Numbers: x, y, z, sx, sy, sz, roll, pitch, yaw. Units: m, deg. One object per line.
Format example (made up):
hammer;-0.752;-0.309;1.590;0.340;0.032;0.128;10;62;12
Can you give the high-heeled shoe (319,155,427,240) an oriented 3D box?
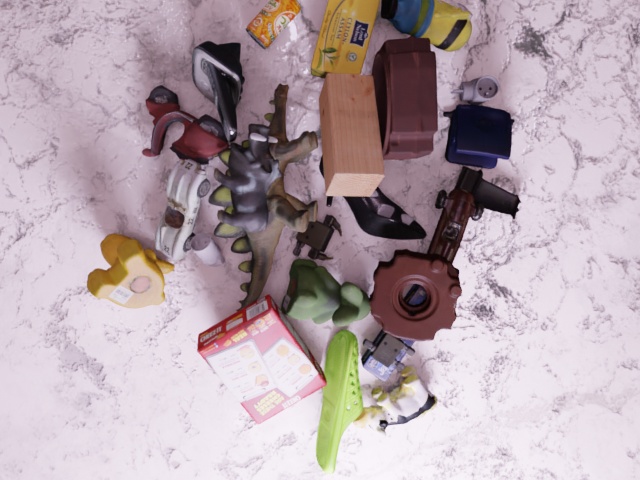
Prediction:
high-heeled shoe;0.108;-0.095;1.067;0.249;0.086;0.145;21;63;-19

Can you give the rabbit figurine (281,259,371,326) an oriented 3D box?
rabbit figurine;0.028;0.108;1.040;0.170;0.159;0.121;13;85;-16

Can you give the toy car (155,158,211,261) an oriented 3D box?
toy car;-0.267;-0.058;1.033;0.074;0.056;0.201;28;112;24

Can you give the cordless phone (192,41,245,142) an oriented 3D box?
cordless phone;-0.177;-0.254;0.989;0.089;0.146;0.184;-10;78;-16

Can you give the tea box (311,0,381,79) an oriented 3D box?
tea box;0.048;-0.391;1.029;0.098;0.068;0.169;14;94;-1

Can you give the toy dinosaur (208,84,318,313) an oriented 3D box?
toy dinosaur;-0.106;-0.067;1.032;0.199;0.105;0.471;4;90;15

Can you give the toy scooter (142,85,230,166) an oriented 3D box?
toy scooter;-0.271;-0.199;1.040;0.184;0.075;0.135;32;96;0

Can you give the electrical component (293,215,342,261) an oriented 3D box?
electrical component;-0.002;-0.005;1.073;0.078;0.045;0.102;20;92;27

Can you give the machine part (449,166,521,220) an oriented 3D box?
machine part;0.334;-0.090;1.068;0.139;0.039;0.084;25;89;-1

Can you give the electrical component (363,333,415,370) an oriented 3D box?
electrical component;0.132;0.208;1.036;0.094;0.021;0.063;33;93;1

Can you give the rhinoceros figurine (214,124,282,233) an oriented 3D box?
rhinoceros figurine;-0.123;-0.108;0.944;0.112;0.073;0.190;5;95;20

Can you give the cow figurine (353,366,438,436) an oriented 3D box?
cow figurine;0.150;0.341;1.089;0.167;0.068;0.098;-36;100;3

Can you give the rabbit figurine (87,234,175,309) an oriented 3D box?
rabbit figurine;-0.358;0.045;1.030;0.162;0.173;0.122;30;97;-47

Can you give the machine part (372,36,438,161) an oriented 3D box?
machine part;0.146;-0.247;0.972;0.087;0.201;0.201;-2;95;-3

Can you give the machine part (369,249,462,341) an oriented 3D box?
machine part;0.176;0.104;1.002;0.179;0.056;0.179;2;100;9

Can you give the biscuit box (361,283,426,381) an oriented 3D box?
biscuit box;0.162;0.183;1.076;0.059;0.063;0.202;34;93;-1

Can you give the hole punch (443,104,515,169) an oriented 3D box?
hole punch;0.309;-0.203;1.036;0.142;0.092;0.115;8;91;3

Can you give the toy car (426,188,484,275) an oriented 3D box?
toy car;0.245;-0.002;1.034;0.089;0.053;0.202;21;89;-2

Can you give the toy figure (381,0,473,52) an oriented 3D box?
toy figure;0.201;-0.412;1.009;0.180;0.082;0.089;5;134;-18
